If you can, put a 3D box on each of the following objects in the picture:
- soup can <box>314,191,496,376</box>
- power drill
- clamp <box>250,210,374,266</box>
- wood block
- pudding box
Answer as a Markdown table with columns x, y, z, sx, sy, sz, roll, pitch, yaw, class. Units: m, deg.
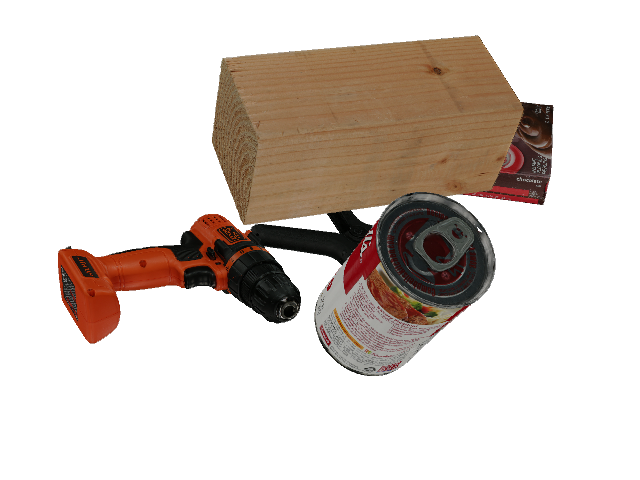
| x | y | z | sx | sy | sz | roll | pitch | yaw | class |
| --- | --- | --- | --- | --- | --- | --- | --- | --- | --- |
| 0.044 | 0.027 | 0.595 | 0.068 | 0.068 | 0.102 | 0 | -28 | -22 | soup can |
| -0.130 | 0.039 | 0.961 | 0.187 | 0.057 | 0.185 | -10 | 26 | -26 | power drill |
| 0.031 | 0.005 | 1.262 | 0.210 | 0.036 | 0.164 | 32 | 39 | 23 | clamp |
| 0.033 | -0.085 | 0.799 | 0.205 | 0.091 | 0.090 | -8 | -38 | -19 | wood block |
| 0.163 | -0.084 | 0.971 | 0.090 | 0.039 | 0.113 | 8 | 41 | 7 | pudding box |
